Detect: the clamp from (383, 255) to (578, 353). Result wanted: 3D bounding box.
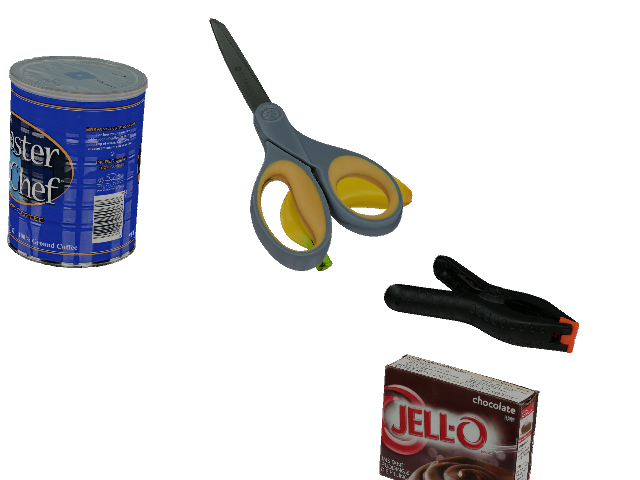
[{"bbox_3d":[0.155,0.057,0.985,0.172,0.039,0.120,18,29,17],"label":"clamp"}]

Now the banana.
[{"bbox_3d":[0.016,-0.030,0.859,0.037,0.069,0.197,-34,1,31],"label":"banana"}]

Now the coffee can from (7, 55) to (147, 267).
[{"bbox_3d":[-0.191,-0.063,0.834,0.103,0.140,0.103,7,23,-3],"label":"coffee can"}]

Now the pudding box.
[{"bbox_3d":[0.100,0.142,0.785,0.114,0.090,0.039,11,19,30],"label":"pudding box"}]

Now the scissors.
[{"bbox_3d":[-0.010,-0.067,0.638,0.096,0.202,0.016,-3,-37,-10],"label":"scissors"}]
